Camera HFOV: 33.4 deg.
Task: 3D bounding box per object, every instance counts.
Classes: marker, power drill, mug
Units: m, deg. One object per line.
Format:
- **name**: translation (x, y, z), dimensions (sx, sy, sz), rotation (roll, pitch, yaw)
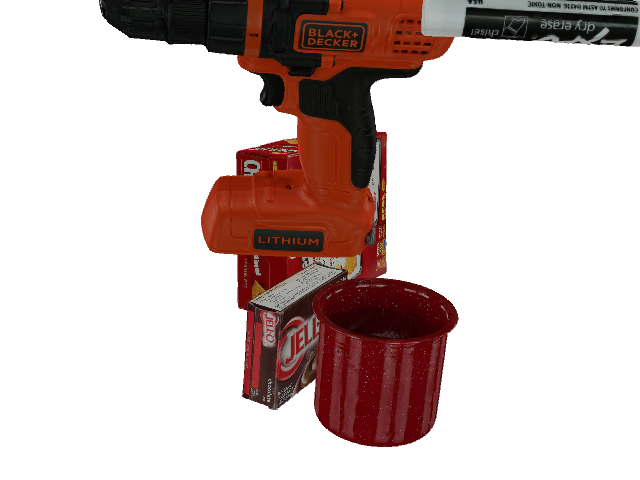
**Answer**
- **marker**: translation (0.099, -0.083, 0.403), dimensions (0.121, 0.020, 0.020), rotation (4, 0, 2)
- **power drill**: translation (-0.027, -0.072, 0.597), dimensions (0.184, 0.057, 0.188), rotation (3, -43, -5)
- **mug**: translation (0.041, 0.075, 0.704), dimensions (0.093, 0.081, 0.117), rotation (8, 23, 11)

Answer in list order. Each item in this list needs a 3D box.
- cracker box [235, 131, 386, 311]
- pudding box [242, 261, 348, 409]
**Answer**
- **cracker box**: translation (-0.005, -0.025, 1.124), dimensions (0.072, 0.164, 0.213), rotation (7, 14, 30)
- **pudding box**: translation (-0.021, 0.077, 0.900), dimensions (0.039, 0.090, 0.113), rotation (16, 25, 24)
